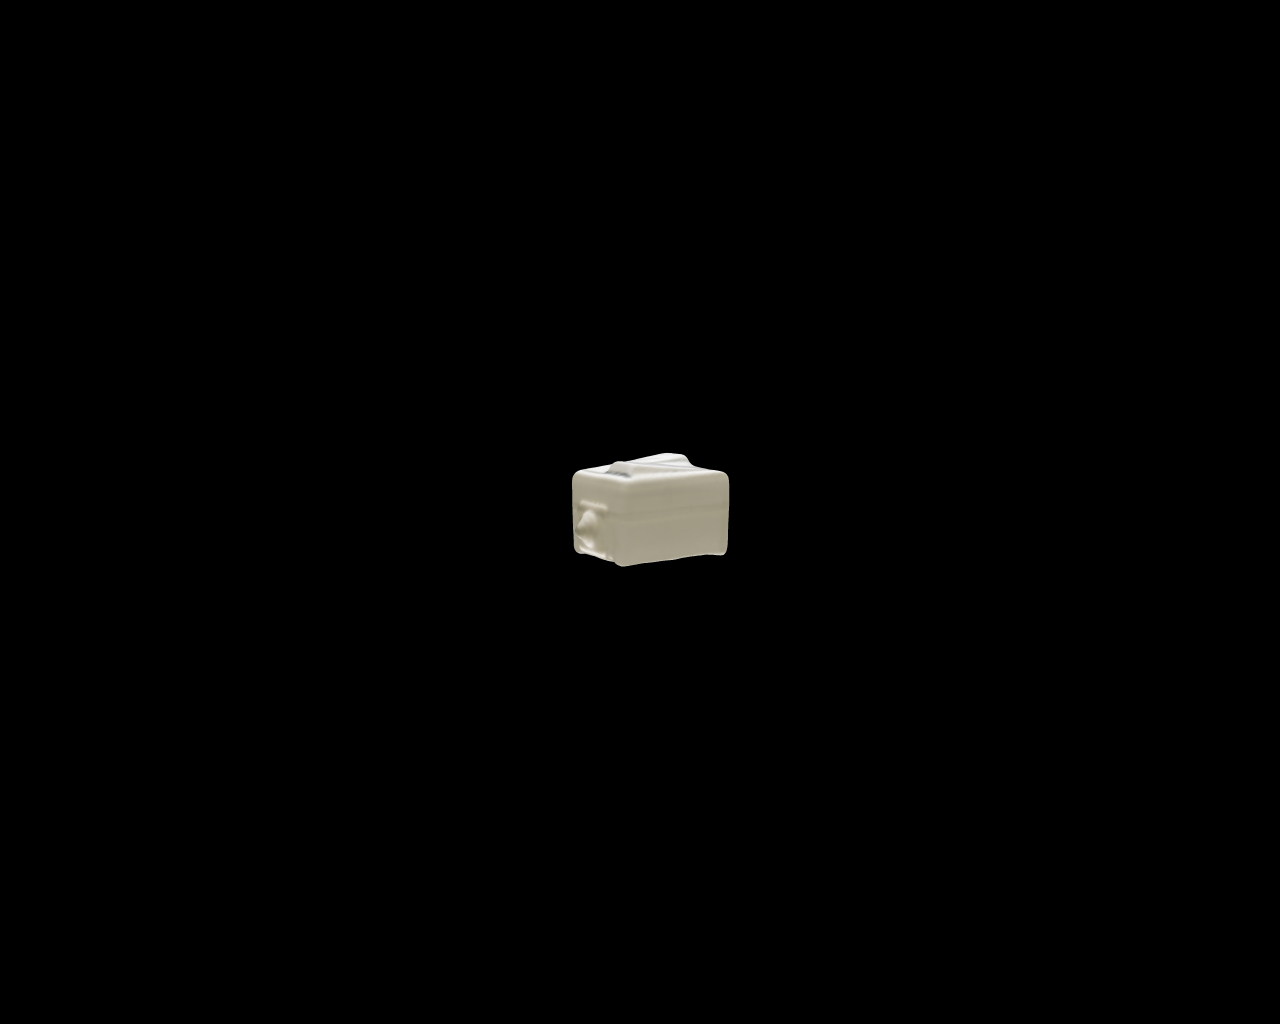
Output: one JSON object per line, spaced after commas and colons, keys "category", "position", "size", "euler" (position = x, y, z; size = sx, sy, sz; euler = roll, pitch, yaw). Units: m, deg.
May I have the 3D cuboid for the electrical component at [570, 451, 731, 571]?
{"category": "electrical component", "position": [0.001, -0.003, 0.650], "size": [0.096, 0.061, 0.062], "euler": [-6, 11, -32]}
